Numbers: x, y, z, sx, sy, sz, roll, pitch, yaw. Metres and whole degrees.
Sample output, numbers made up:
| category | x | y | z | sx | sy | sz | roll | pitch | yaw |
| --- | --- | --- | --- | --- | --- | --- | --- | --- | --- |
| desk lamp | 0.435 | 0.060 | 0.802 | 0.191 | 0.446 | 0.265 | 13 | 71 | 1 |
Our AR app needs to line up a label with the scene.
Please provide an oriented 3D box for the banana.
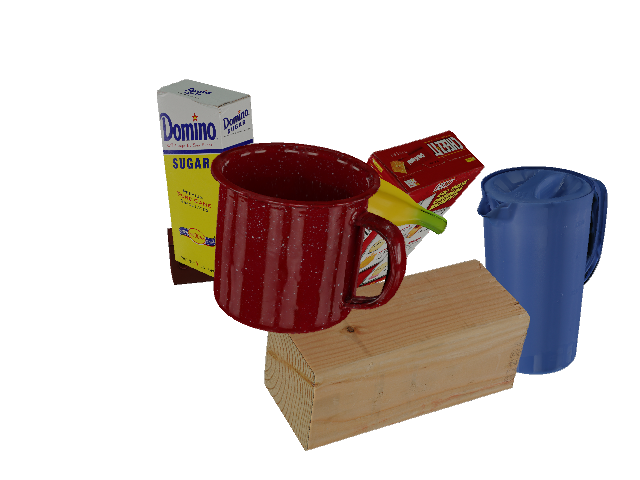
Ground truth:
| category | x | y | z | sx | sy | sz | roll | pitch | yaw |
| --- | --- | --- | --- | --- | --- | --- | --- | --- | --- |
| banana | 0.000 | -0.037 | 0.791 | 0.198 | 0.037 | 0.069 | 20 | -15 | 45 |

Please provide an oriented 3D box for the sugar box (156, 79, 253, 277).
| category | x | y | z | sx | sy | sz | roll | pitch | yaw |
| --- | --- | --- | --- | --- | --- | --- | --- | --- | --- |
| sugar box | -0.103 | -0.054 | 0.993 | 0.093 | 0.176 | 0.048 | 19 | 35 | 41 |

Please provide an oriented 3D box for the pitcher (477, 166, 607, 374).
| category | x | y | z | sx | sy | sz | roll | pitch | yaw |
| --- | --- | --- | --- | --- | --- | --- | --- | --- | --- |
| pitcher | 0.274 | 0.035 | 1.319 | 0.149 | 0.243 | 0.145 | 3 | 24 | 15 |

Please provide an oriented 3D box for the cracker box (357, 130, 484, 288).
| category | x | y | z | sx | sy | sz | roll | pitch | yaw |
| --- | --- | --- | --- | --- | --- | --- | --- | --- | --- |
| cracker box | 0.070 | -0.023 | 1.245 | 0.163 | 0.072 | 0.214 | -21 | -25 | -49 |

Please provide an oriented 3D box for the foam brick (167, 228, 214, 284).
| category | x | y | z | sx | sy | sz | roll | pitch | yaw |
| --- | --- | --- | --- | --- | --- | --- | --- | --- | --- |
| foam brick | -0.140 | 0.015 | 1.257 | 0.078 | 0.053 | 0.051 | -7 | 27 | -7 |

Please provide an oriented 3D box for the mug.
| category | x | y | z | sx | sy | sz | roll | pitch | yaw |
| --- | --- | --- | --- | --- | --- | --- | --- | --- | --- |
| mug | -0.006 | 0.002 | 0.590 | 0.117 | 0.081 | 0.093 | 17 | 26 | 23 |

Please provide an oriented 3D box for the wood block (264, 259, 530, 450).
| category | x | y | z | sx | sy | sz | roll | pitch | yaw |
| --- | --- | --- | --- | --- | --- | --- | --- | --- | --- |
| wood block | 0.065 | 0.094 | 0.924 | 0.205 | 0.090 | 0.091 | -12 | 40 | -23 |
